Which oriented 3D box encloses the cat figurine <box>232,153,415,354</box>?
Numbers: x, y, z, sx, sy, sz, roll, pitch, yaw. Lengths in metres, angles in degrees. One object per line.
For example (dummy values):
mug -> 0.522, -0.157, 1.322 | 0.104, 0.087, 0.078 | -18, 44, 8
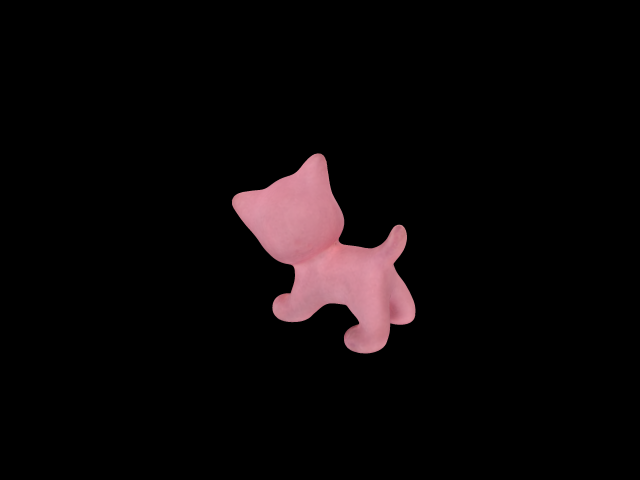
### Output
cat figurine -> 0.004, 0.001, 0.400 | 0.127, 0.118, 0.067 | 16, 31, 28
